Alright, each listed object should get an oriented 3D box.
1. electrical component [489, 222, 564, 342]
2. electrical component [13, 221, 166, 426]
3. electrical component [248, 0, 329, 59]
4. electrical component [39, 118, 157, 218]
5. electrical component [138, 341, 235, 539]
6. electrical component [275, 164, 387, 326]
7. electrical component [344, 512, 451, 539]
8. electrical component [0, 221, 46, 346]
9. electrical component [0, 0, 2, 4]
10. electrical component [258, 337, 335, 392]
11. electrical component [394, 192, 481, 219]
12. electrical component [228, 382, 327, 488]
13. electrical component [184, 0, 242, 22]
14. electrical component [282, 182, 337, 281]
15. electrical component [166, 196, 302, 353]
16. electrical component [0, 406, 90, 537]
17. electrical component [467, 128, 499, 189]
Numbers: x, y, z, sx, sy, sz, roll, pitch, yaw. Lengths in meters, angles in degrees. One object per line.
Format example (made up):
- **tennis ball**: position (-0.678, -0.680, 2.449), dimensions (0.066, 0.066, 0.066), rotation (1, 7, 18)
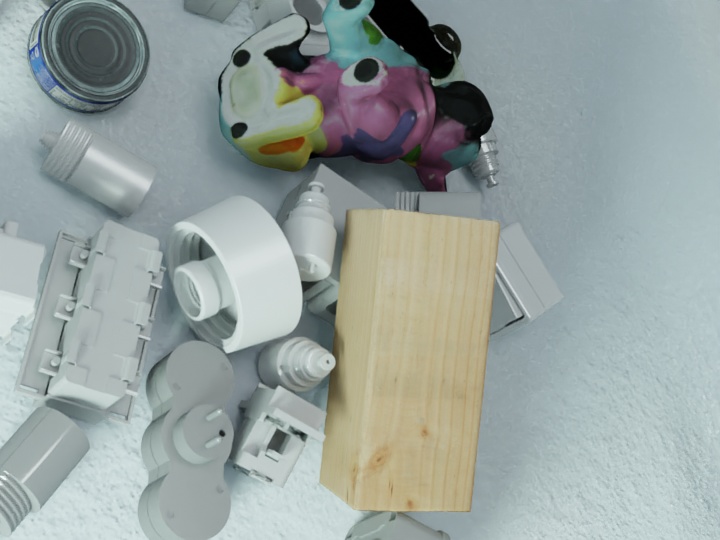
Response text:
- **electrical component**: position (0.119, 0.007, 0.943), dimensions (0.061, 0.062, 0.096), rotation (-30, 87, -40)
- **electrical component**: position (-0.175, 0.034, 0.723), dimensions (0.079, 0.063, 0.121), rotation (22, 57, -25)
- **electrical component**: position (-0.054, -0.215, 0.932), dimensions (0.050, 0.056, 0.089), rotation (-6, 72, -37)
- **electrical component**: position (-0.193, -0.076, 0.776), dimensions (0.081, 0.043, 0.043), rotation (30, 54, -20)
- **electrical component**: position (-0.110, 0.113, 0.724), dimensions (0.052, 0.074, 0.138), rotation (14, 61, -30)
- **electrical component**: position (0.000, 0.000, 0.863), dimensions (0.150, 0.062, 0.089), rotation (33, 53, -18)
- **electrical component**: position (0.018, 0.234, 0.753), dimensions (0.057, 0.078, 0.113), rotation (31, 54, -16)
- **electrical component**: position (-0.240, 0.016, 0.649), dimensions (0.063, 0.121, 0.078), rotation (19, 59, -30)
- **electrical component**: position (-0.305, -0.242, 0.747), dimensions (0.062, 0.089, 0.150), rotation (-12, 76, -38)
- **electrical component**: position (-0.044, 0.069, 0.793), dimensions (0.040, 0.078, 0.040), rotation (5, 81, -32)
- **electrical component**: position (0.060, -0.044, 0.901), dimensions (0.081, 0.043, 0.043), rotation (1, 63, 4)
- **electrical component**: position (-0.063, 0.117, 0.760), dimensions (0.042, 0.081, 0.063), rotation (33, 76, -18)
- **electrical component**: position (-0.138, -0.264, 0.902), dimensions (0.076, 0.047, 0.083), rotation (12, 62, -31)
- **electrical component**: position (-0.037, -0.028, 0.781), dimensions (0.040, 0.040, 0.078), rotation (22, 59, -25)
- **electrical component**: position (-0.097, 0.007, 0.765), dimensions (0.060, 0.108, 0.108), rotation (-23, 83, -34)
- **electrical component**: position (-0.210, 0.129, 0.666), dimensions (0.043, 0.043, 0.081), rotation (44, 51, -10)
- **electrical component**: position (0.111, -0.114, 1.009), dimensions (0.040, 0.040, 0.078), rotation (-12, 76, -38)
